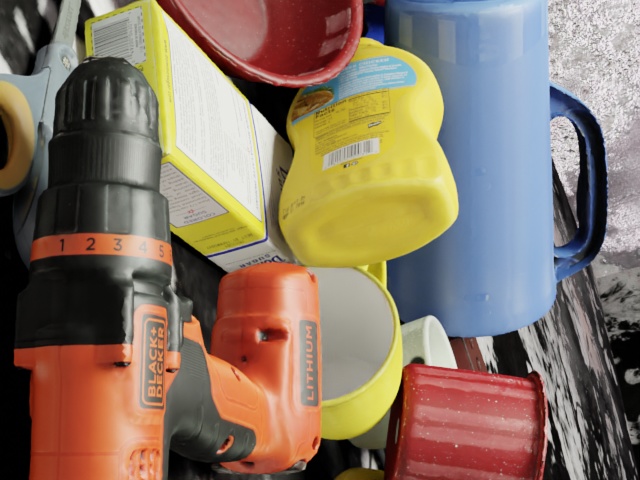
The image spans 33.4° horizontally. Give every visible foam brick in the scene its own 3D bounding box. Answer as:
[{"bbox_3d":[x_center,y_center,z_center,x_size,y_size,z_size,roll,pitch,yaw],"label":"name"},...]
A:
[{"bbox_3d":[0.122,0.120,0.977,0.053,0.051,0.078,-51,123,-69],"label":"foam brick"}]

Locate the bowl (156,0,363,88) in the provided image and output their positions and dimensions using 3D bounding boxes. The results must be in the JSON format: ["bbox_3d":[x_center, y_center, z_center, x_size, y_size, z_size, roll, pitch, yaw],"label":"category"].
[{"bbox_3d":[-0.051,-0.155,0.636,0.161,0.055,0.162,18,61,-36],"label":"bowl"}]

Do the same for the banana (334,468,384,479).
[{"bbox_3d":[0.048,0.174,0.688,0.197,0.070,0.037,32,84,-51],"label":"banana"}]

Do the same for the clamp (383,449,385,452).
[{"bbox_3d":[0.092,0.230,0.807,0.164,0.036,0.210,39,38,-60],"label":"clamp"}]

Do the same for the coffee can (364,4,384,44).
[{"bbox_3d":[0.032,-0.160,0.875,0.102,0.103,0.140,52,27,-49],"label":"coffee can"}]

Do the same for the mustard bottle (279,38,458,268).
[{"bbox_3d":[0.027,-0.067,0.642,0.191,0.096,0.058,-89,156,-50],"label":"mustard bottle"}]

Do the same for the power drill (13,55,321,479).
[{"bbox_3d":[-0.058,0.032,0.460,0.187,0.057,0.184,25,64,-65],"label":"power drill"}]

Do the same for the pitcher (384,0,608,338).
[{"bbox_3d":[0.115,-0.064,0.761,0.149,0.145,0.243,-33,129,-43],"label":"pitcher"}]

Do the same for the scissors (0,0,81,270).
[{"bbox_3d":[-0.125,-0.079,0.462,0.096,0.016,0.202,43,34,-58],"label":"scissors"}]

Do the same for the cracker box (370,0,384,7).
[{"bbox_3d":[0.042,-0.252,0.826,0.164,0.213,0.072,-86,-167,-49],"label":"cracker box"}]

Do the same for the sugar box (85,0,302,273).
[{"bbox_3d":[-0.062,-0.044,0.578,0.176,0.048,0.093,49,30,-61],"label":"sugar box"}]

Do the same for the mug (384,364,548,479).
[{"bbox_3d":[0.083,0.127,0.645,0.117,0.081,0.093,99,-1,-48],"label":"mug"}]
